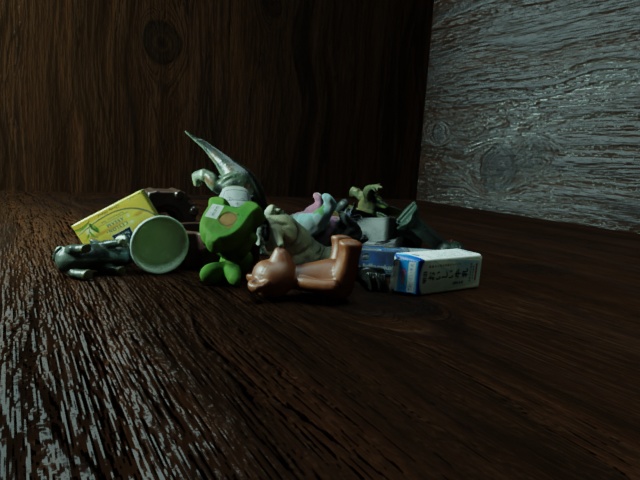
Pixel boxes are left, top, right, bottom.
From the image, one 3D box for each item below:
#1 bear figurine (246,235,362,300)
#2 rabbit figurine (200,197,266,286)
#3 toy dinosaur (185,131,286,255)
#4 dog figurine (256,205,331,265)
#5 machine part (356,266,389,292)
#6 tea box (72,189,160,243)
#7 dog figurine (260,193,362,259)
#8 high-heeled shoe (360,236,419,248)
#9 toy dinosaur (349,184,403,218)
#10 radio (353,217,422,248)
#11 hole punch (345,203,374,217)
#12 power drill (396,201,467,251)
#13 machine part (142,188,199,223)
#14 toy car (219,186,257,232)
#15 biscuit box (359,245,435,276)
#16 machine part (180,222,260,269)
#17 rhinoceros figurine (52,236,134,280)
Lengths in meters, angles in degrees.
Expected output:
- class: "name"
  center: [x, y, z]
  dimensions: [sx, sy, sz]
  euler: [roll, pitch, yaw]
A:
- class: "bear figurine"
  center: [-0.034, 0.047, 0.993]
  dimensions: [0.196, 0.131, 0.120]
  euler: [9, 5, -7]
- class: "rabbit figurine"
  center: [-0.172, 0.022, 1.085]
  dimensions: [0.121, 0.170, 0.159]
  euler: [3, 49, 10]
- class: "toy dinosaur"
  center: [-0.199, -0.108, 1.389]
  dimensions: [0.192, 0.404, 0.131]
  euler: [-11, 30, 22]
- class: "dog figurine"
  center: [-0.029, 0.006, 1.143]
  dimensions: [0.190, 0.172, 0.121]
  euler: [-9, 24, -27]
- class: "machine part"
  center: [0.109, 0.078, 1.145]
  dimensions: [0.084, 0.039, 0.139]
  euler: [10, 6, -9]
- class: "tea box"
  center: [-0.453, -0.035, 1.215]
  dimensions: [0.170, 0.098, 0.068]
  euler: [-31, 14, -8]
- class: "dog figurine"
  center: [-0.032, 0.003, 1.239]
  dimensions: [0.191, 0.219, 0.109]
  euler: [45, -5, -22]
- class: "high-heeled shoe"
  center: [0.145, 0.044, 1.374]
  dimensions: [0.248, 0.086, 0.145]
  euler: [18, -31, -31]
- class: "toy dinosaur"
  center: [0.168, -0.091, 1.717]
  dimensions: [0.199, 0.105, 0.470]
  euler: [24, -10, 20]
- class: "radio"
  center: [0.189, -0.016, 1.518]
  dimensions: [0.131, 0.073, 0.229]
  euler: [1, -6, 35]
- class: "hole punch"
  center: [0.089, -0.038, 1.610]
  dimensions: [0.092, 0.142, 0.115]
  euler: [13, -1, 41]
- class: "power drill"
  center: [0.294, -0.003, 1.392]
  dimensions: [0.207, 0.086, 0.232]
  euler: [45, 16, -6]
- class: "machine part"
  center: [-0.386, -0.046, 1.323]
  dimensions: [0.179, 0.179, 0.056]
  euler: [-3, 14, -37]
- class: "toy car"
  center: [-0.193, -0.073, 1.231]
  dimensions: [0.109, 0.102, 0.162]
  euler: [3, 10, -13]
- class: "biscuit box"
  center: [0.182, 0.051, 1.260]
  dimensions: [0.203, 0.062, 0.059]
  euler: [3, 9, -2]
- class: "machine part"
  center: [-0.257, 0.011, 1.268]
  dimensions: [0.201, 0.087, 0.202]
  euler: [-3, 9, -38]
- class: "rhinoceros figurine"
  center: [-0.448, 0.035, 1.103]
  dimensions: [0.112, 0.073, 0.190]
  euler: [-2, 6, 29]
